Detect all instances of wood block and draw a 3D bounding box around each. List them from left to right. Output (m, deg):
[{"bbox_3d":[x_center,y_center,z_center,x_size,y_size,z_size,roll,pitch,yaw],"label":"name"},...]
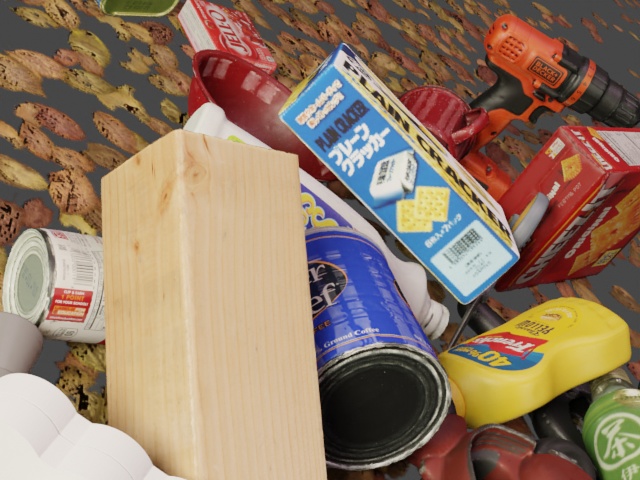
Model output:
[{"bbox_3d":[-0.064,0.054,0.609,0.090,0.090,0.206,9,68,-39],"label":"wood block"}]

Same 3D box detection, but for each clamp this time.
[{"bbox_3d":[0.205,0.129,0.923,0.164,0.036,0.210,13,41,-19],"label":"clamp"}]

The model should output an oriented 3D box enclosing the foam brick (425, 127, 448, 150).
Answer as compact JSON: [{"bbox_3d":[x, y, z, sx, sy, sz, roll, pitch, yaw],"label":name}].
[{"bbox_3d":[0.075,-0.069,1.012,0.051,0.078,0.053,37,30,-5],"label":"foam brick"}]

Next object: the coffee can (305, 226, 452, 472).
[{"bbox_3d":[0.017,0.069,0.718,0.102,0.103,0.140,21,24,-26],"label":"coffee can"}]

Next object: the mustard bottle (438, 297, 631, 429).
[{"bbox_3d":[0.147,0.102,0.838,0.191,0.058,0.096,-20,21,-31],"label":"mustard bottle"}]

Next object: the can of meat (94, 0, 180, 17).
[{"bbox_3d":[-0.187,-0.260,1.014,0.084,0.058,0.101,51,34,17],"label":"can of meat"}]

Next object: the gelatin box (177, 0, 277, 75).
[{"bbox_3d":[-0.092,-0.197,1.055,0.073,0.030,0.089,7,42,-41],"label":"gelatin box"}]

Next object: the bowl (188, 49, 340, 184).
[{"bbox_3d":[-0.056,-0.089,0.911,0.162,0.055,0.162,34,24,-18],"label":"bowl"}]

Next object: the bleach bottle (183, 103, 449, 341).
[{"bbox_3d":[-0.005,0.001,0.823,0.250,0.068,0.102,30,73,-16],"label":"bleach bottle"}]

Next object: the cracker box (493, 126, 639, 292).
[{"bbox_3d":[0.262,-0.031,1.072,0.213,0.164,0.072,-6,50,-50],"label":"cracker box"}]

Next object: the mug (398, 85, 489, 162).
[{"bbox_3d":[0.114,-0.101,1.066,0.093,0.117,0.081,63,30,-19],"label":"mug"}]

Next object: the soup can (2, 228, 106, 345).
[{"bbox_3d":[-0.137,0.032,0.665,0.102,0.069,0.068,10,41,-38],"label":"soup can"}]

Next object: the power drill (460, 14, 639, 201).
[{"bbox_3d":[0.216,-0.122,1.123,0.184,0.188,0.057,31,30,-8],"label":"power drill"}]

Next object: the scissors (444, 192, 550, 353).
[{"bbox_3d":[0.150,0.027,0.910,0.016,0.096,0.201,34,40,1],"label":"scissors"}]
